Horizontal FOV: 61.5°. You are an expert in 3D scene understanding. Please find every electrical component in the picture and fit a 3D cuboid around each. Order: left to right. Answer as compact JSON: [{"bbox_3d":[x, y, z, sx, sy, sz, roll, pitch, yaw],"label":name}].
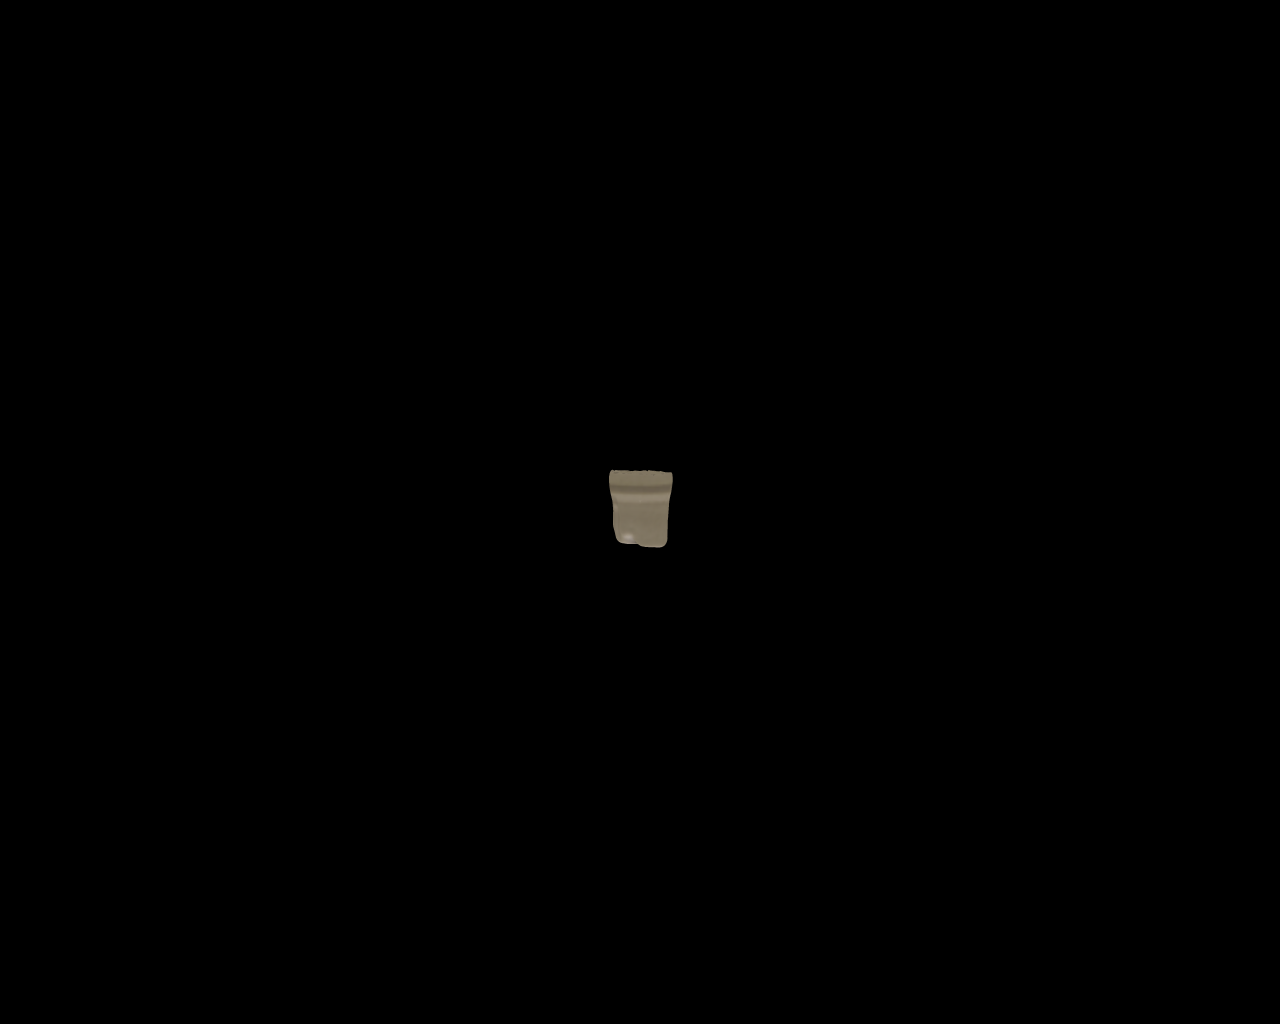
[{"bbox_3d":[0.001,-0.003,0.650,0.040,0.046,0.040,0,5,0],"label":"electrical component"}]
